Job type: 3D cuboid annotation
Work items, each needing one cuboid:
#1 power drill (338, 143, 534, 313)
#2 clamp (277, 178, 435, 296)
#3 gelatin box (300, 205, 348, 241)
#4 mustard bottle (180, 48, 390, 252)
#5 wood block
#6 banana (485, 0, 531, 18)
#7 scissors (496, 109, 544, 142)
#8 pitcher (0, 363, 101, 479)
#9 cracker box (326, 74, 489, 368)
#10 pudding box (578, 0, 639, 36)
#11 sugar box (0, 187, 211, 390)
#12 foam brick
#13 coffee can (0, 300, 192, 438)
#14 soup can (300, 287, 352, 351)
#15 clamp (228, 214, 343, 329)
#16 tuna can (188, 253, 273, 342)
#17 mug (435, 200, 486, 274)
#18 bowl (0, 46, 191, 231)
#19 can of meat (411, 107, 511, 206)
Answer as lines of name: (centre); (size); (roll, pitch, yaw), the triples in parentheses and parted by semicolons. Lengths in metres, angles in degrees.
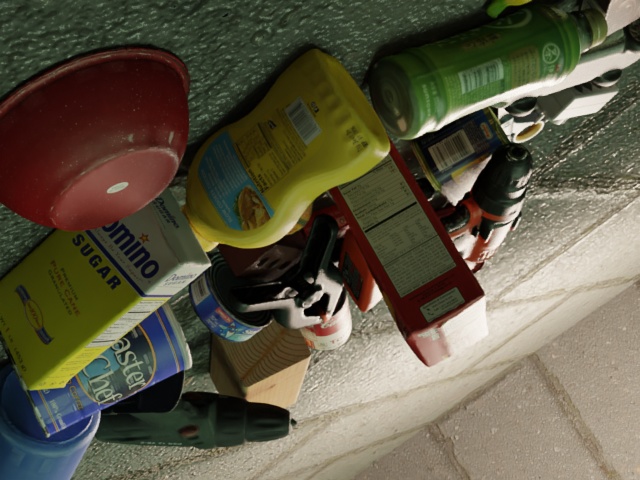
power drill: (0.114, -0.010, 1.035); (0.187, 0.057, 0.184); (-22, 153, -17)
clamp: (0.029, 0.024, 1.119); (0.210, 0.036, 0.164); (-31, 157, -6)
gelatin box: (-0.007, 0.001, 1.115); (0.073, 0.030, 0.089); (-19, 159, -34)
mustard bottle: (-0.045, -0.050, 0.807); (0.192, 0.096, 0.058); (-38, 162, 21)
wood block: (-0.077, 0.156, 1.323); (0.090, 0.090, 0.206); (-25, 162, -16)
banana: (0.128, -0.201, 0.776); (0.070, 0.037, 0.197); (-38, 161, 19)
scissors: (0.209, -0.133, 1.128); (0.096, 0.016, 0.202); (-27, 162, -13)
pitcher: (-0.316, 0.222, 1.063); (0.243, 0.145, 0.149); (-53, -169, 41)
cracker box: (0.058, -0.010, 0.888); (0.072, 0.214, 0.164); (-30, 162, 1)
pudding box: (0.278, -0.234, 0.927); (0.090, 0.039, 0.113); (-29, 162, -8)
sugar box: (-0.174, 0.031, 0.820); (0.176, 0.093, 0.048); (-40, 161, 24)
foam brick: (-0.055, 0.002, 1.005); (0.053, 0.051, 0.078); (-37, 161, 18)
coffee can: (-0.198, 0.097, 0.944); (0.140, 0.103, 0.103); (-25, 162, -17)
soup can: (0.002, 0.084, 1.269); (0.068, 0.068, 0.102); (-28, 154, -8)
clamp: (-0.012, 0.037, 1.014); (0.120, 0.039, 0.171); (-38, 159, 6)
tuna can: (-0.087, 0.057, 1.045); (0.034, 0.086, 0.086); (-39, 161, 28)
mug: (0.134, 0.004, 1.284); (0.081, 0.093, 0.117); (-16, -166, -27)
bowl: (-0.145, -0.054, 0.700); (0.162, 0.055, 0.162); (-28, 162, -10)
can of meat: (0.149, -0.085, 1.070); (0.084, 0.057, 0.102); (-29, 160, 14)
